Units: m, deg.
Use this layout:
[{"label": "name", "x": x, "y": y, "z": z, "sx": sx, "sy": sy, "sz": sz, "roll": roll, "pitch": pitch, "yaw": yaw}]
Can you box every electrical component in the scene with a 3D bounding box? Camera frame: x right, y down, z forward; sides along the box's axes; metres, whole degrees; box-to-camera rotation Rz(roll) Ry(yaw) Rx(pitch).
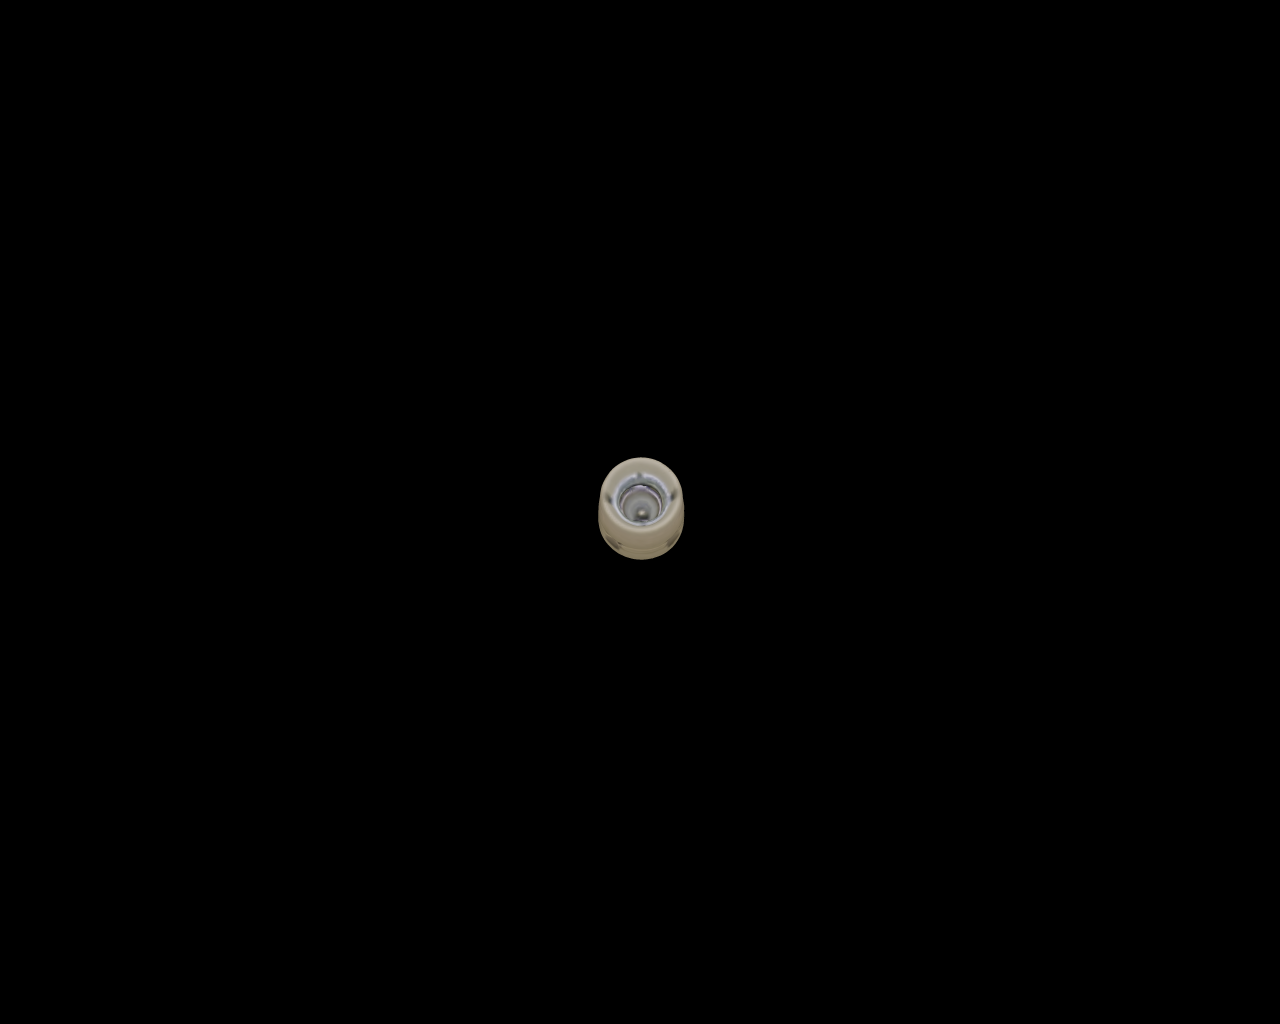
[{"label": "electrical component", "x": 0.001, "y": -0.003, "z": 0.650, "sx": 0.055, "sy": 0.055, "sz": 0.047, "roll": 0, "pitch": -20, "yaw": 0}]
